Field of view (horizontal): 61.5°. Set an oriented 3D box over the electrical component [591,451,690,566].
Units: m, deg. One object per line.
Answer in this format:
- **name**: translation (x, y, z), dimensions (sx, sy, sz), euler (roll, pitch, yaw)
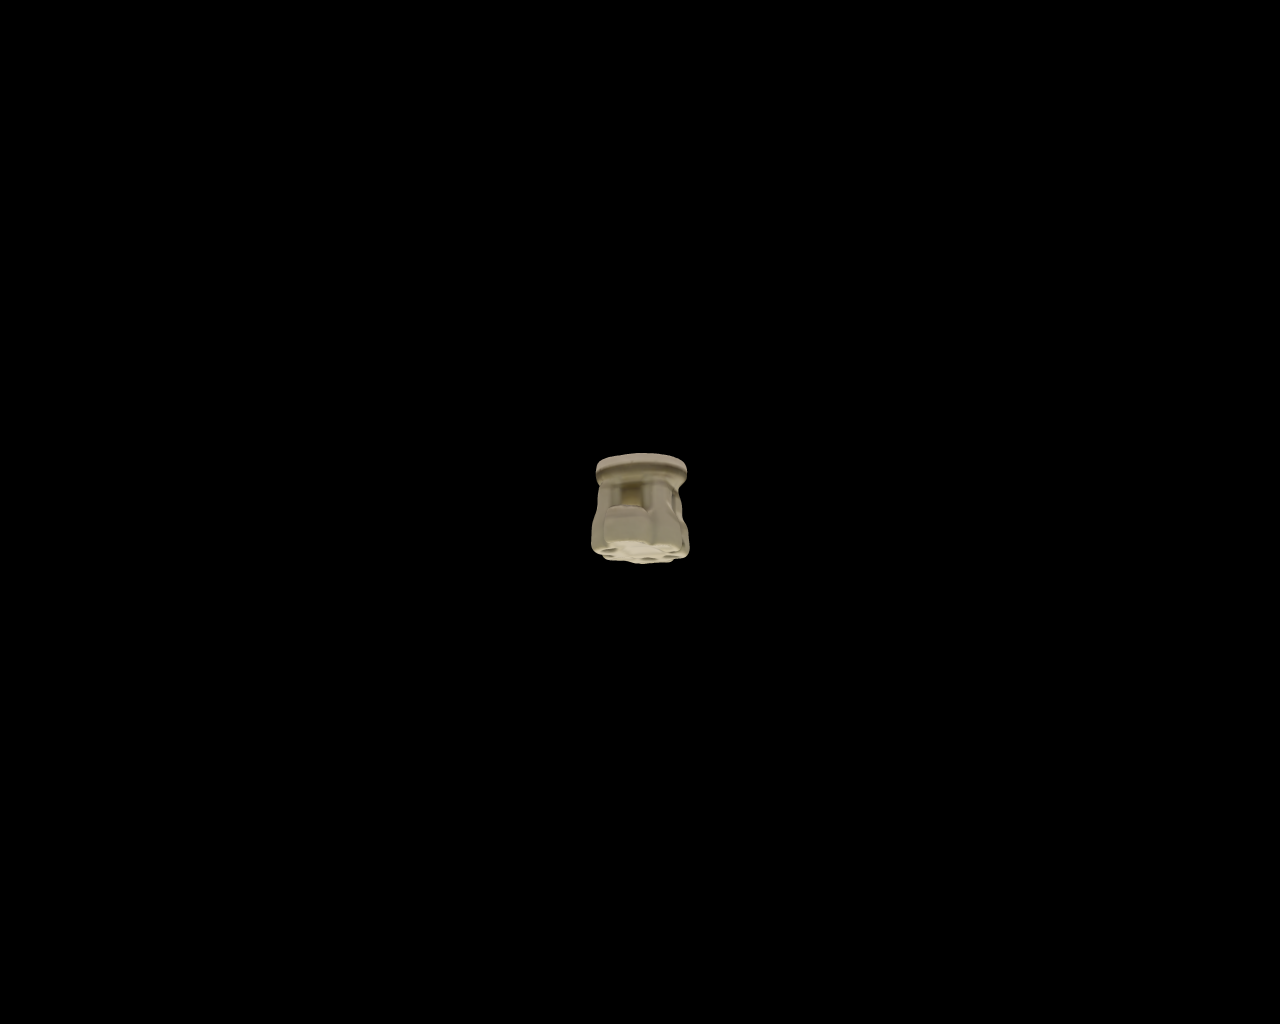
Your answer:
- **electrical component**: translation (0.001, -0.003, 0.650), dimensions (0.058, 0.057, 0.078), euler (-4, -14, 15)
